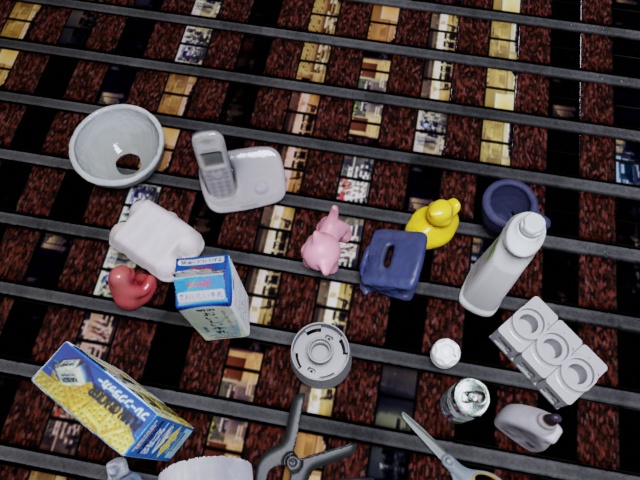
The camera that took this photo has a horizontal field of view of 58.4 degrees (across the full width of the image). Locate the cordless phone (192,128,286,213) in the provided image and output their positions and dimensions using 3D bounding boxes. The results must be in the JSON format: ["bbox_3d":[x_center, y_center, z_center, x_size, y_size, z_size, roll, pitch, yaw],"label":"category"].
[{"bbox_3d":[-0.136,-0.126,0.960,0.147,0.185,0.094,-13,68,-5],"label":"cordless phone"}]

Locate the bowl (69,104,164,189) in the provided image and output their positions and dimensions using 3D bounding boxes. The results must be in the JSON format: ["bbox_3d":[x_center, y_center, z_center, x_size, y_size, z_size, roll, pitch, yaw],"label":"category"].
[{"bbox_3d":[-0.356,-0.157,1.032,0.167,0.075,0.167,0,67,0],"label":"bowl"}]

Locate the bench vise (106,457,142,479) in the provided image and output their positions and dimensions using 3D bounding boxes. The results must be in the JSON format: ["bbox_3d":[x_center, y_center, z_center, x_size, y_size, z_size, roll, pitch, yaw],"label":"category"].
[{"bbox_3d":[-0.258,0.392,0.725,0.121,0.220,0.207,-34,71,-13],"label":"bench vise"}]

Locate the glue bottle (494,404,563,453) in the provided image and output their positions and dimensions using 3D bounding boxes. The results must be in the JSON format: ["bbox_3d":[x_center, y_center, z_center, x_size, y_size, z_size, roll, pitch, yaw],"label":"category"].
[{"bbox_3d":[0.303,0.260,0.805,0.078,0.173,0.037,36,72,14],"label":"glue bottle"}]

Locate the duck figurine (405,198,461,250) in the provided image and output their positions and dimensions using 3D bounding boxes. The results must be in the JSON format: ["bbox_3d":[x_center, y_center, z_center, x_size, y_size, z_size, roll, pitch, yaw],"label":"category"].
[{"bbox_3d":[0.195,-0.035,0.975,0.105,0.086,0.077,-30,70,-12],"label":"duck figurine"}]

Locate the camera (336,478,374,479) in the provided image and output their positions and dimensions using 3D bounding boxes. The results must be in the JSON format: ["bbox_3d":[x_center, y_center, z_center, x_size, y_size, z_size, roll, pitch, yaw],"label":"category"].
[{"bbox_3d":[0.067,0.400,0.786,0.143,0.101,0.137,-1,67,0],"label":"camera"}]

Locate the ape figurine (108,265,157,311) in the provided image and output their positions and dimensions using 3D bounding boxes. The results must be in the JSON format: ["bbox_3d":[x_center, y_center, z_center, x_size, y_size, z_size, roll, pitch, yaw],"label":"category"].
[{"bbox_3d":[-0.312,0.070,0.929,0.077,0.092,0.076,25,70,10],"label":"ape figurine"}]

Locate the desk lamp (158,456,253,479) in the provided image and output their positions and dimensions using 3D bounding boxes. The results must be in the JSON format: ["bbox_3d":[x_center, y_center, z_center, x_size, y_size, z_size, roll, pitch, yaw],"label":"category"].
[{"bbox_3d":[-0.132,0.388,0.731,0.118,0.213,0.203,-8,68,-3],"label":"desk lamp"}]

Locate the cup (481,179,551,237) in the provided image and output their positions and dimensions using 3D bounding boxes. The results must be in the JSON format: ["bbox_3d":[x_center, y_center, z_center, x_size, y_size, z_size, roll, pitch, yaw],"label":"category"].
[{"bbox_3d":[0.324,-0.038,0.971,0.117,0.095,0.092,28,70,11],"label":"cup"}]

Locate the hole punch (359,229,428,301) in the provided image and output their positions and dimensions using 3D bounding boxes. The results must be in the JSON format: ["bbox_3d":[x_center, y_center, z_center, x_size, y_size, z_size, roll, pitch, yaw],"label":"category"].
[{"bbox_3d":[0.119,0.038,0.942,0.101,0.091,0.109,14,68,6],"label":"hole punch"}]

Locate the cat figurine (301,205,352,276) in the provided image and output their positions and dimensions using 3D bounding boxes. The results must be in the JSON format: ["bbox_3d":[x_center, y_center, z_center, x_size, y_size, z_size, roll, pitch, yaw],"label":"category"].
[{"bbox_3d":[0.009,0.003,0.942,0.067,0.118,0.128,17,68,7],"label":"cat figurine"}]

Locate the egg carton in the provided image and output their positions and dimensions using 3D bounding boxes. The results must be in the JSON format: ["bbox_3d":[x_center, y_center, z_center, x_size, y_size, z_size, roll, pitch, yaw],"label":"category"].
[{"bbox_3d":[-0.275,0.001,0.970,0.150,0.069,0.107,31,71,12],"label":"egg carton"}]
